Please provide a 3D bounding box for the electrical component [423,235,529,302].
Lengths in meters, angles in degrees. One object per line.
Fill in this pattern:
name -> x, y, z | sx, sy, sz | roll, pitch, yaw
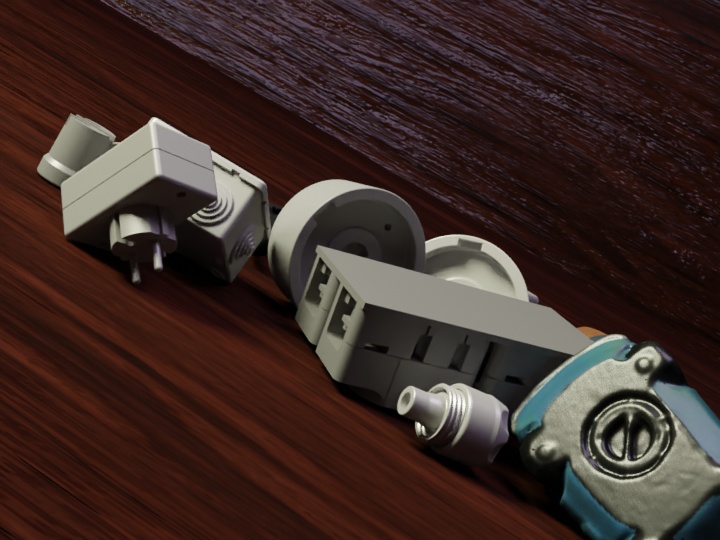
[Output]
electrical component -> 0.077, 0.030, 0.825 | 0.108, 0.108, 0.060 | 32, 3, 12

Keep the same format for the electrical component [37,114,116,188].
electrical component -> -0.196, -0.080, 0.746 | 0.040, 0.046, 0.040 | 29, 9, -5

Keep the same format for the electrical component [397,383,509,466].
electrical component -> 0.051, 0.085, 0.619 | 0.062, 0.043, 0.043 | 25, 10, -23

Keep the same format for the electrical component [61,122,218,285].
electrical component -> -0.127, -0.029, 0.622 | 0.047, 0.083, 0.075 | 20, 51, -49

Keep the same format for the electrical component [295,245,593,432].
electrical component -> 0.061, 0.050, 0.703 | 0.186, 0.060, 0.105 | 15, 14, -22

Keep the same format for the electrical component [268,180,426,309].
electrical component -> -0.014, -0.013, 0.772 | 0.108, 0.108, 0.060 | 24, 4, -33

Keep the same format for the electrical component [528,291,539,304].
electrical component -> 0.104, 0.036, 0.898 | 0.062, 0.096, 0.061 | 33, 7, 22

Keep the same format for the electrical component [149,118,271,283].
electrical component -> -0.109, -0.042, 0.709 | 0.100, 0.048, 0.099 | 31, -18, 8

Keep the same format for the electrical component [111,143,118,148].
electrical component -> -0.149, -0.060, 0.795 | 0.079, 0.043, 0.077 | 32, 9, 13
